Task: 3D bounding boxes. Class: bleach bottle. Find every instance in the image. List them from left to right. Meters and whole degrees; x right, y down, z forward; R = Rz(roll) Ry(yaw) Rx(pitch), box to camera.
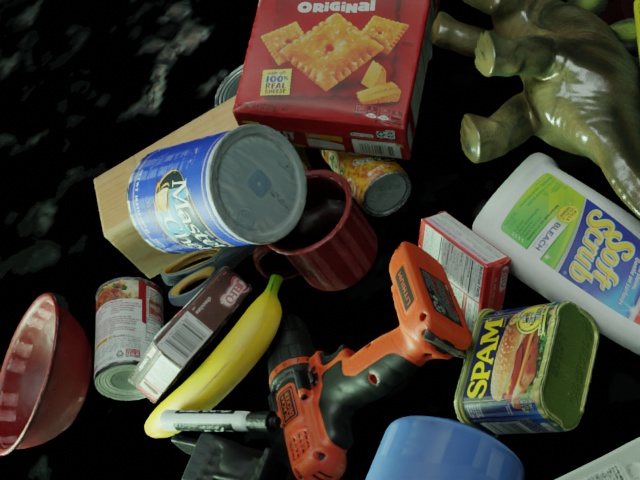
[{"bbox_3d":[0.241,0.026,0.841,0.102,0.068,0.251,-48,49,-7],"label":"bleach bottle"}]

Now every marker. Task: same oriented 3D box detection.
[{"bbox_3d":[-0.085,0.153,0.904,0.121,0.020,0.020,-5,55,33],"label":"marker"}]

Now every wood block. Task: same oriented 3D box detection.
[{"bbox_3d":[-0.119,-0.061,1.102,0.206,0.090,0.091,-29,48,9],"label":"wood block"}]

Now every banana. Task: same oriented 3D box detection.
[{"bbox_3d":[-0.092,0.119,0.957,0.198,0.037,0.069,-48,8,10],"label":"banana"}]

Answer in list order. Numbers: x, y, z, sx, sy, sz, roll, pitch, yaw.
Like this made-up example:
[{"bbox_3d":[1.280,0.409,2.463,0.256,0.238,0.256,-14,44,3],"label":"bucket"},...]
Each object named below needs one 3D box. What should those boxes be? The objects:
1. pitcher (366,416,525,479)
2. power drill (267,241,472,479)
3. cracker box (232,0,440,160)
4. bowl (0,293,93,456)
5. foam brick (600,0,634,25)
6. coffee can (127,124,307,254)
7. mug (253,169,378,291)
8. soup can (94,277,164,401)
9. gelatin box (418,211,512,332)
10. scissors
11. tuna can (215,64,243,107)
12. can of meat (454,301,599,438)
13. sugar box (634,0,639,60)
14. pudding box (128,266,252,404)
[{"bbox_3d":[0.070,0.251,0.735,0.149,0.145,0.242,23,62,1],"label":"pitcher"},{"bbox_3d":[0.030,0.089,0.895,0.188,0.057,0.184,-45,38,23],"label":"power drill"},{"bbox_3d":[0.022,-0.192,1.013,0.164,0.072,0.213,8,71,12],"label":"cracker box"},{"bbox_3d":[-0.265,0.136,1.042,0.162,0.055,0.162,-40,40,44],"label":"bowl"},{"bbox_3d":[0.289,-0.243,1.017,0.053,0.051,0.078,28,74,43],"label":"foam brick"},{"bbox_3d":[-0.094,-0.043,0.955,0.141,0.102,0.102,-7,52,51],"label":"coffee can"},{"bbox_3d":[-0.007,0.001,0.993,0.117,0.081,0.093,-32,47,6],"label":"mug"},{"bbox_3d":[-0.186,0.096,1.041,0.069,0.068,0.102,-21,50,16],"label":"soup can"},{"bbox_3d":[0.120,0.028,0.903,0.030,0.073,0.089,-18,38,-30],"label":"gelatin box"},{"bbox_3d":[-0.072,0.016,1.052,0.202,0.016,0.096,-18,29,18],"label":"scissors"},{"bbox_3d":[-0.072,-0.158,1.183,0.086,0.033,0.086,-16,50,20],"label":"tuna can"},{"bbox_3d":[0.160,0.099,0.819,0.084,0.057,0.102,-15,48,50],"label":"can of meat"},{"bbox_3d":[0.344,-0.151,0.854,0.176,0.048,0.093,10,56,-6],"label":"sugar box"},{"bbox_3d":[-0.118,0.086,0.974,0.039,0.090,0.113,41,52,2],"label":"pudding box"}]
